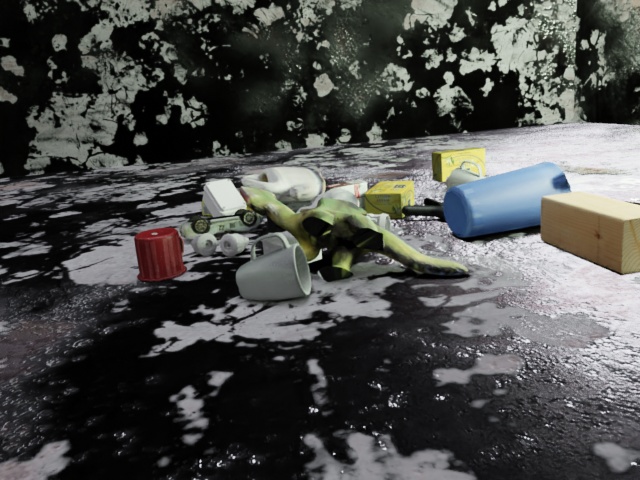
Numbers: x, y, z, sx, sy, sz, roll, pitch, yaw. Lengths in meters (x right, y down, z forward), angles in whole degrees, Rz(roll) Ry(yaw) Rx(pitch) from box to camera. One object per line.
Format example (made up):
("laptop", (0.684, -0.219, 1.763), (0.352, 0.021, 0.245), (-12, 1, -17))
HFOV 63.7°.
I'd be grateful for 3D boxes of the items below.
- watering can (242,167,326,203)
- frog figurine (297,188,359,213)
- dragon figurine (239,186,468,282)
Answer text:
("watering can", (-0.080, -0.150, 1.465), (0.225, 0.103, 0.350), (-5, 16, -34))
("frog figurine", (0.003, -0.056, 1.122), (0.159, 0.120, 0.140), (7, 34, 0))
("dragon figurine", (0.047, -0.028, 0.941), (0.410, 0.120, 0.248), (12, 27, -2))
